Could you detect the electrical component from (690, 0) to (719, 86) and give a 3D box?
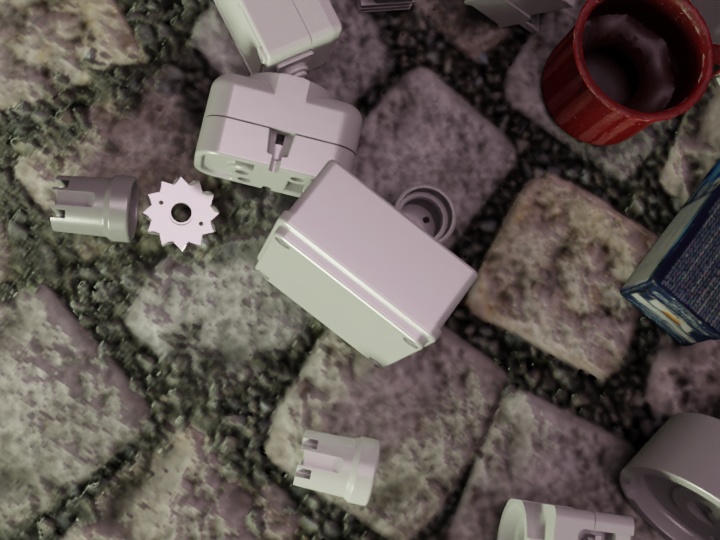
[{"bbox_3d":[0.269,-0.174,0.743,0.056,0.050,0.089,-24,85,-13],"label":"electrical component"}]

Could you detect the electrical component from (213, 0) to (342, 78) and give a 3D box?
[{"bbox_3d":[-0.050,-0.161,0.677,0.061,0.062,0.096,-26,86,-14],"label":"electrical component"}]

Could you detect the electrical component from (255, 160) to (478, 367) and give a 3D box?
[{"bbox_3d":[0.000,0.000,0.635,0.109,0.109,0.056,38,74,-2],"label":"electrical component"}]

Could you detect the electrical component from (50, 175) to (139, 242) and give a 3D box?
[{"bbox_3d":[-0.160,-0.038,0.648,0.046,0.040,0.040,5,80,-3],"label":"electrical component"}]

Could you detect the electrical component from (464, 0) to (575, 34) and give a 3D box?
[{"bbox_3d":[0.112,-0.230,0.711,0.079,0.063,0.121,18,74,-49],"label":"electrical component"}]

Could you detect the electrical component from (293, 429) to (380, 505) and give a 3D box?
[{"bbox_3d":[-0.014,0.118,0.649,0.046,0.040,0.040,13,78,-2],"label":"electrical component"}]

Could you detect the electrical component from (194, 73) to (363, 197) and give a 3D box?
[{"bbox_3d":[-0.050,-0.084,0.668,0.095,0.054,0.059,13,78,-8],"label":"electrical component"}]

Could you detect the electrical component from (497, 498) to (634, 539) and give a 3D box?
[{"bbox_3d":[0.116,0.165,0.638,0.056,0.089,0.050,10,79,-9],"label":"electrical component"}]

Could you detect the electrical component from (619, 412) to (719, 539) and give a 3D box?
[{"bbox_3d":[0.221,0.133,0.657,0.108,0.108,0.060,43,70,-1],"label":"electrical component"}]

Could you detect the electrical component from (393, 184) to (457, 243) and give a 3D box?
[{"bbox_3d":[0.036,-0.030,0.678,0.040,0.046,0.040,2,80,-10],"label":"electrical component"}]
